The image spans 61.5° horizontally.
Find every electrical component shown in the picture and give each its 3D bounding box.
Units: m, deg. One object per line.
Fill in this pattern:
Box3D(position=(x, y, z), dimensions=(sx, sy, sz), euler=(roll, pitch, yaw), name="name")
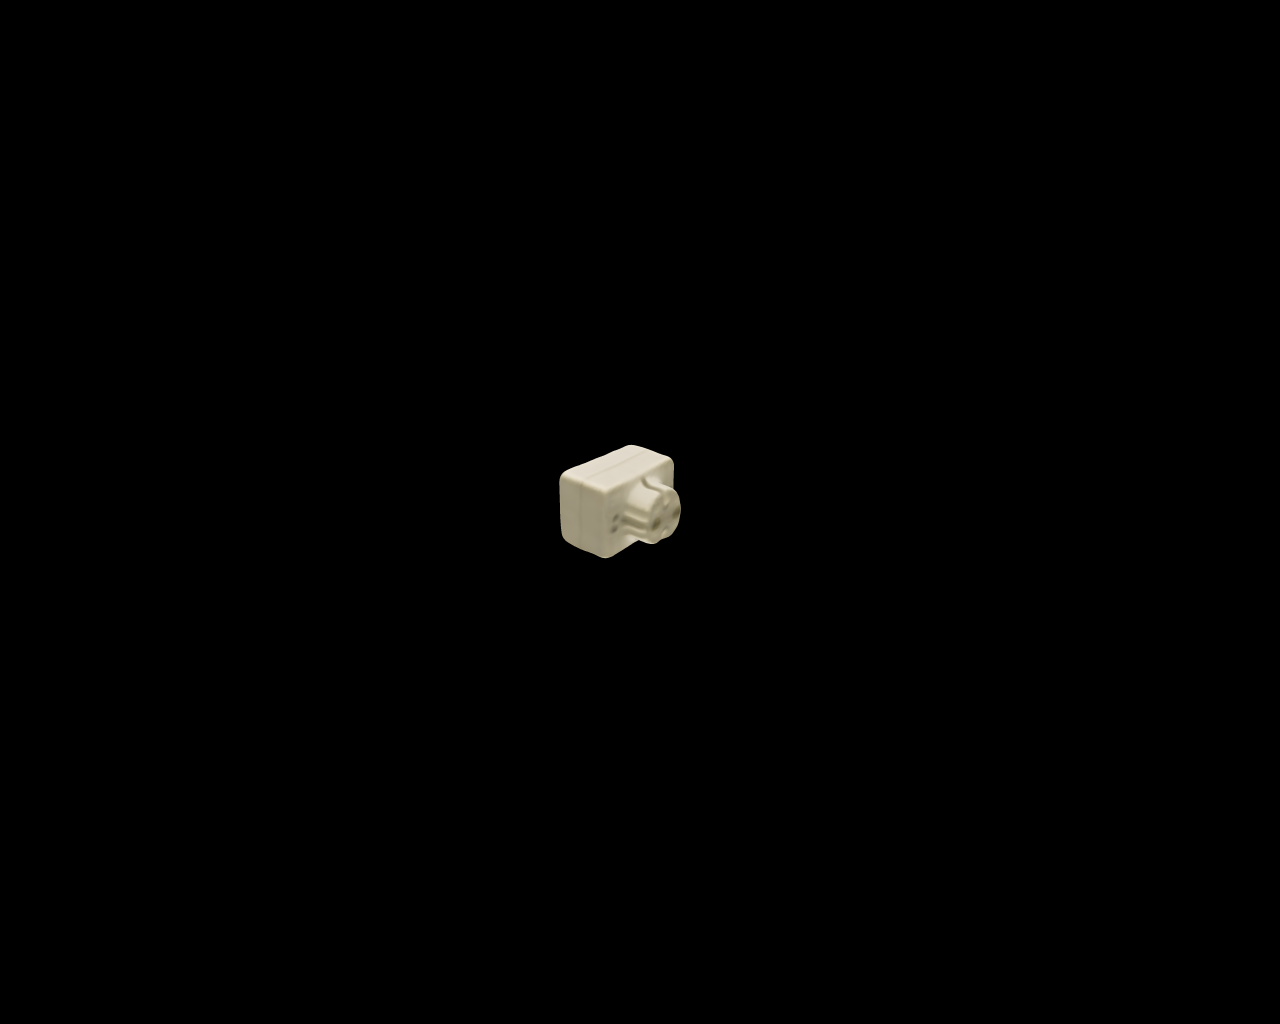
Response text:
Box3D(position=(0.001, -0.003, 0.650), dimensions=(0.077, 0.047, 0.066), euler=(21, 33, 36), name="electrical component")
